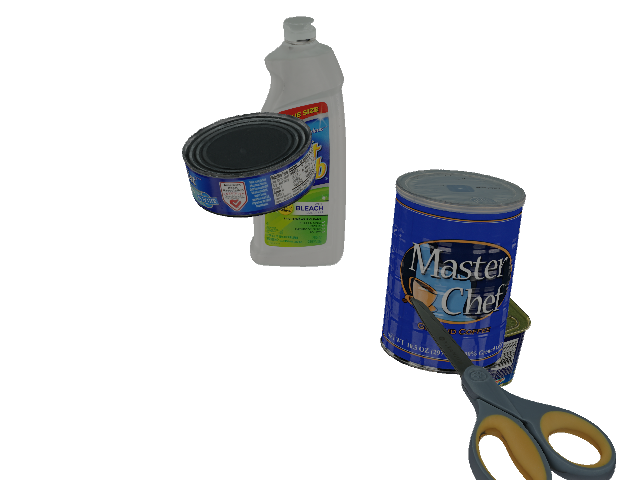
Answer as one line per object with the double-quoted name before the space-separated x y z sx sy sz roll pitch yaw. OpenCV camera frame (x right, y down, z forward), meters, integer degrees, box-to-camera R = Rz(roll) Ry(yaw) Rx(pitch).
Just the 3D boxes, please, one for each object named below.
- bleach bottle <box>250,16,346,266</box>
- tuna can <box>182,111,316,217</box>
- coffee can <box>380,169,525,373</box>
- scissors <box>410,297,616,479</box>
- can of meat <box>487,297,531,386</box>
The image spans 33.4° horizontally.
"bleach bottle" -0.026 -0.098 1.071 0.102 0.251 0.068 1 27 5
"tuna can" -0.046 -0.051 0.705 0.086 0.034 0.086 -6 33 4
"coffee can" 0.106 0.023 0.865 0.103 0.140 0.103 4 18 -2
"scissors" 0.121 0.095 0.681 0.096 0.016 0.202 -1 33 -6
"can of meat" 0.177 0.100 1.167 0.057 0.084 0.102 -13 40 -25
